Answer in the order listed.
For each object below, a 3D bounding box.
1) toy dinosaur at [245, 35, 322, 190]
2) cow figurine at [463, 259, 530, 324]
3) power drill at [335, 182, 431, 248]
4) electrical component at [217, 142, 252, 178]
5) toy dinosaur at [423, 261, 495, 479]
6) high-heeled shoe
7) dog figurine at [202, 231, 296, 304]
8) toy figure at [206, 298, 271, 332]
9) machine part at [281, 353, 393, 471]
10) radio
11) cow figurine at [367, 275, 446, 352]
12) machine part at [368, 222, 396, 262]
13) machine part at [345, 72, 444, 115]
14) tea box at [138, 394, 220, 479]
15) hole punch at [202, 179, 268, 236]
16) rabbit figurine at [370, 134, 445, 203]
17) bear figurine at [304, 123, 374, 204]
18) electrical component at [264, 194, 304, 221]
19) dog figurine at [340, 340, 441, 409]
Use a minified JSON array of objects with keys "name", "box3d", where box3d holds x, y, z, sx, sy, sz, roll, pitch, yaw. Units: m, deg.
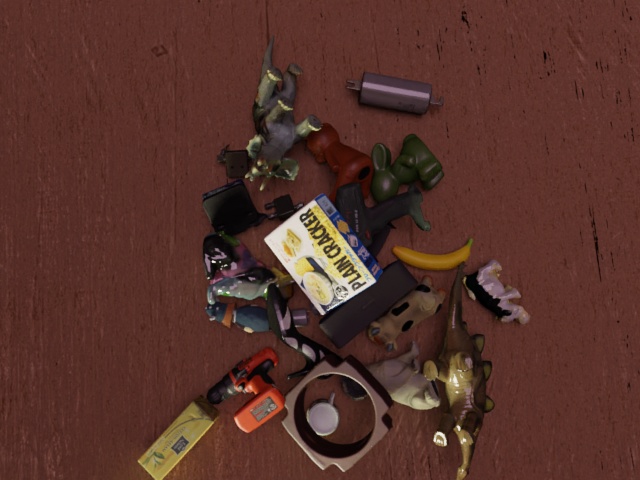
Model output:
[{"name":"toy dinosaur","box3d":[-0.108,-0.289,1.259,0.131,0.192,0.405,18,44,-32]},{"name":"cow figurine","box3d":[0.413,0.137,1.255,0.098,0.068,0.167,-32,81,0]},{"name":"power drill","box3d":[0.137,-0.027,1.202,0.207,0.086,0.231,-15,99,0]},{"name":"electrical component","box3d":[-0.196,-0.193,1.295,0.102,0.045,0.078,-9,111,0]},{"name":"toy dinosaur","box3d":[0.307,0.278,1.168,0.105,0.198,0.471,-3,84,31]},{"name":"high-heeled shoe","box3d":[-0.030,0.201,1.204,0.145,0.086,0.248,-16,100,-24]},{"name":"dog figurine","box3d":[-0.149,0.067,1.225,0.219,0.108,0.191,-5,100,-7]},{"name":"toy figure","box3d":[-0.187,0.176,1.237,0.155,0.064,0.057,10,119,4]},{"name":"machine part","box3d":[0.038,0.357,1.131,0.201,0.087,0.201,45,97,9]},{"name":"radio","box3d":[0.104,0.144,1.213,0.229,0.131,0.073,-38,86,-6]},{"name":"cow figurine","box3d":[0.188,0.173,1.208,0.195,0.127,0.085,-39,92,24]},{"name":"machine part","box3d":[0.122,0.006,1.269,0.084,0.039,0.139,43,75,-26]},{"name":"machine part","box3d":[0.182,-0.356,1.310,0.243,0.079,0.079,11,82,-1]},{"name":"tea box","box3d":[-0.305,0.430,1.179,0.068,0.098,0.169,42,85,4]},{"name":"hole punch","box3d":[-0.211,-0.075,1.265,0.142,0.092,0.115,-24,114,-7]},{"name":"rabbit figurine","box3d":[0.184,-0.163,1.269,0.170,0.121,0.159,-37,81,9]},{"name":"bear figurine","box3d":[0.031,-0.188,1.275,0.196,0.131,0.120,38,39,29]},{"name":"electrical component","box3d":[-0.085,-0.080,1.279,0.094,0.021,0.063,-20,51,5]},{"name":"dog figurine","box3d":[0.160,0.337,1.219,0.191,0.121,0.172,-27,94,17]}]
